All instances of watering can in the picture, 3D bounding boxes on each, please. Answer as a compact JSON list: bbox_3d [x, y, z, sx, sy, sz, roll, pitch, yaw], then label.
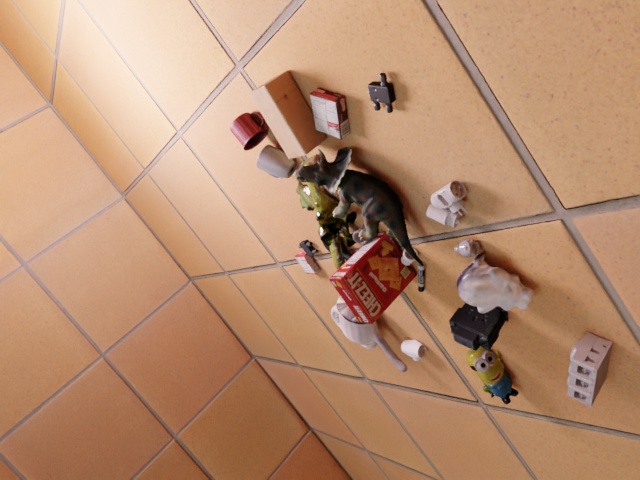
[{"bbox_3d":[0.167,0.318,1.829,0.351,0.105,0.219,29,146,35],"label":"watering can"}]

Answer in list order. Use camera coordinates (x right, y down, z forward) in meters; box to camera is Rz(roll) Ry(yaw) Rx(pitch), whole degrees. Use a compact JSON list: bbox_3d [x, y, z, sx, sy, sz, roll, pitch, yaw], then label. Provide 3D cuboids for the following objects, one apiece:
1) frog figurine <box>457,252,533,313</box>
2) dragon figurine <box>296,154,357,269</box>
[{"bbox_3d":[0.409,0.123,1.217,0.162,0.124,0.134,43,134,33],"label":"frog figurine"},{"bbox_3d":[0.005,-0.080,1.584,0.247,0.123,0.400,52,157,41],"label":"dragon figurine"}]
